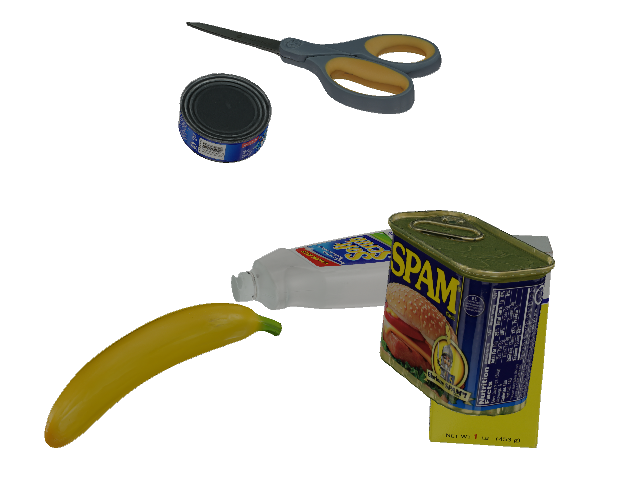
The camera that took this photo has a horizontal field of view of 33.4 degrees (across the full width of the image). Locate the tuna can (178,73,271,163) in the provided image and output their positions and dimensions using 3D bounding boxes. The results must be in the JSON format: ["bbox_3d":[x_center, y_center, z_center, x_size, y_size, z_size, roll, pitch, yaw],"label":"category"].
[{"bbox_3d":[-0.090,-0.115,1.004,0.086,0.086,0.034,0,-35,-12],"label":"tuna can"}]

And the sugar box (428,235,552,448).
[{"bbox_3d":[0.139,0.083,0.885,0.093,0.176,0.048,2,21,6],"label":"sugar box"}]

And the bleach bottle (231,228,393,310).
[{"bbox_3d":[0.031,0.037,1.140,0.250,0.068,0.103,-8,30,-18],"label":"bleach bottle"}]

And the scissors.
[{"bbox_3d":[0.001,-0.139,0.757,0.096,0.016,0.202,-30,45,-29],"label":"scissors"}]

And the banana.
[{"bbox_3d":[-0.125,0.093,0.786,0.198,0.069,0.037,-26,37,0],"label":"banana"}]

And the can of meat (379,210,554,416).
[{"bbox_3d":[0.075,0.038,0.584,0.057,0.084,0.102,-4,20,-26],"label":"can of meat"}]
